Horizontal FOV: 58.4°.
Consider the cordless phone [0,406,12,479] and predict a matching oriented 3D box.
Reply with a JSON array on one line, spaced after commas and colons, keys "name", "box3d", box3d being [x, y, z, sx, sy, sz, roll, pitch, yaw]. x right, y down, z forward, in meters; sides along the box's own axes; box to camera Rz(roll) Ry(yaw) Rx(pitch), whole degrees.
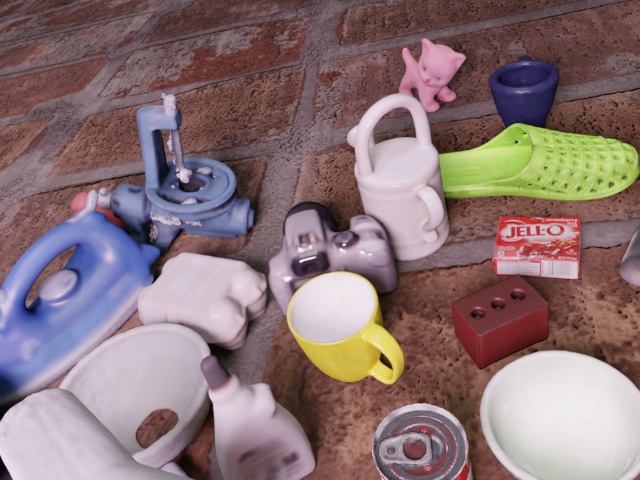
[{"name": "cordless phone", "box3d": [-0.372, 0.172, 0.550, 0.094, 0.185, 0.147, -31, 41, -17]}]

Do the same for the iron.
[{"name": "iron", "box3d": [-0.322, 0.062, 0.696, 0.118, 0.142, 0.259, 10, 46, 30]}]

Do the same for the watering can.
[{"name": "watering can", "box3d": [0.086, -0.081, 0.673, 0.172, 0.194, 0.101, 23, 54, 39]}]

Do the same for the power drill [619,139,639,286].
[{"name": "power drill", "box3d": [0.337, -0.053, 0.535, 0.075, 0.209, 0.230, 15, 49, 34]}]

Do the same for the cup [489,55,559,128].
[{"name": "cup", "box3d": [0.291, -0.202, 0.819, 0.091, 0.095, 0.118, 0, 42, 20]}]

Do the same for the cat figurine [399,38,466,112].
[{"name": "cat figurine", "box3d": [0.178, -0.280, 0.936, 0.067, 0.118, 0.127, -32, 41, -17]}]

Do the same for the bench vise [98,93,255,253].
[{"name": "bench vise", "box3d": [-0.211, -0.077, 0.758, 0.207, 0.220, 0.121, -18, 39, 0]}]

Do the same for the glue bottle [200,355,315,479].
[{"name": "glue bottle", "box3d": [-0.060, 0.150, 0.469, 0.078, 0.173, 0.037, -25, 39, -9]}]

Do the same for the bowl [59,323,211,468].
[{"name": "bowl", "box3d": [-0.175, 0.168, 0.570, 0.167, 0.075, 0.167, -10, 39, 9]}]

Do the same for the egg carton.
[{"name": "egg carton", "box3d": [-0.139, 0.071, 0.675, 0.149, 0.069, 0.107, 7, 45, 27]}]

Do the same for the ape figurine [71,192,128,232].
[{"name": "ape figurine", "box3d": [-0.336, -0.032, 0.854, 0.076, 0.092, 0.077, -18, 39, -1]}]

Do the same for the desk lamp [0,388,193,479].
[{"name": "desk lamp", "box3d": [-0.130, 0.206, 0.397, 0.118, 0.214, 0.202, -39, 44, -25]}]

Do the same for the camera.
[{"name": "camera", "box3d": [0.006, 0.002, 0.678, 0.143, 0.101, 0.136, -15, 39, 3]}]
